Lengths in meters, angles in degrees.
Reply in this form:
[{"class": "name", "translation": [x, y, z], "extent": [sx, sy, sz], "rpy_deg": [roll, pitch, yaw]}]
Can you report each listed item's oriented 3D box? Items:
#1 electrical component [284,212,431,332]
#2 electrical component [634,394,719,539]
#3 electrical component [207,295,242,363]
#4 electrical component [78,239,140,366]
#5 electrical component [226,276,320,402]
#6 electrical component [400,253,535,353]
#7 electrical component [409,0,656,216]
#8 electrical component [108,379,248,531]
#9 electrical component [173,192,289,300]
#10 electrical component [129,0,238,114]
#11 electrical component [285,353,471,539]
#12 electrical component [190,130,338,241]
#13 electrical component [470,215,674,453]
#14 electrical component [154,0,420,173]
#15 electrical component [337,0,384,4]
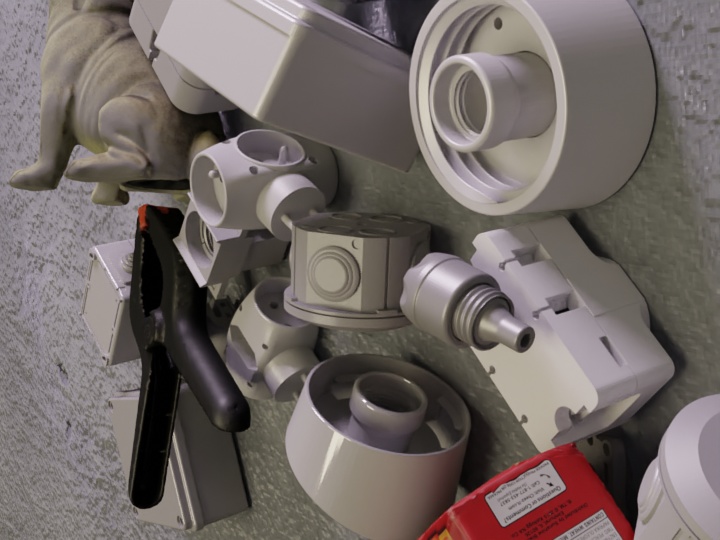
[{"class": "electrical component", "translation": [0.000, 0.000, 0.571], "extent": [0.080, 0.080, 0.051], "rpy_deg": [19, 111, 51]}, {"class": "electrical component", "translation": [0.143, 0.089, 0.395], "extent": [0.080, 0.080, 0.051], "rpy_deg": [51, 144, 32]}, {"class": "electrical component", "translation": [-0.100, 0.046, 0.768], "extent": [0.040, 0.040, 0.046], "rpy_deg": [55, 135, 29]}, {"class": "electrical component", "translation": [-0.178, 0.019, 0.851], "extent": [0.061, 0.061, 0.096], "rpy_deg": [54, 140, 30]}, {"class": "electrical component", "translation": [-0.049, 0.058, 0.693], "extent": [0.079, 0.043, 0.077], "rpy_deg": [55, 140, 28]}, {"class": "electrical component", "translation": [0.047, 0.017, 0.445], "extent": [0.061, 0.035, 0.035], "rpy_deg": [29, 125, 45]}, {"class": "electrical component", "translation": [0.065, -0.075, 0.465], "extent": [0.108, 0.060, 0.108], "rpy_deg": [24, 121, 50]}, {"class": "electrical component", "translation": [-0.145, 0.144, 0.852], "extent": [0.109, 0.056, 0.108], "rpy_deg": [-11, 92, 56]}, {"class": "electrical component", "translation": [-0.079, -0.025, 0.689], "extent": [0.042, 0.064, 0.081], "rpy_deg": [56, 141, 25]}, {"class": "electrical component", "translation": [-0.104, -0.155, 0.688], "extent": [0.095, 0.054, 0.059], "rpy_deg": [60, 143, 23]}, {"class": "electrical component", "translation": [0.010, 0.092, 0.575], "extent": [0.099, 0.099, 0.064], "rpy_deg": [41, 127, 41]}, {"class": "electrical component", "translation": [-0.046, -0.043, 0.623], "extent": [0.079, 0.077, 0.044], "rpy_deg": [45, 135, 37]}, {"class": "electrical component", "translation": [0.088, 0.026, 0.473], "extent": [0.089, 0.056, 0.050], "rpy_deg": [58, 142, 25]}, {"class": "electrical component", "translation": [-0.029, -0.104, 0.542], "extent": [0.109, 0.109, 0.056], "rpy_deg": [39, 107, 42]}, {"class": "electrical component", "translation": [0.012, -0.162, 0.520], "extent": [0.089, 0.050, 0.055], "rpy_deg": [5, 104, 55]}]
